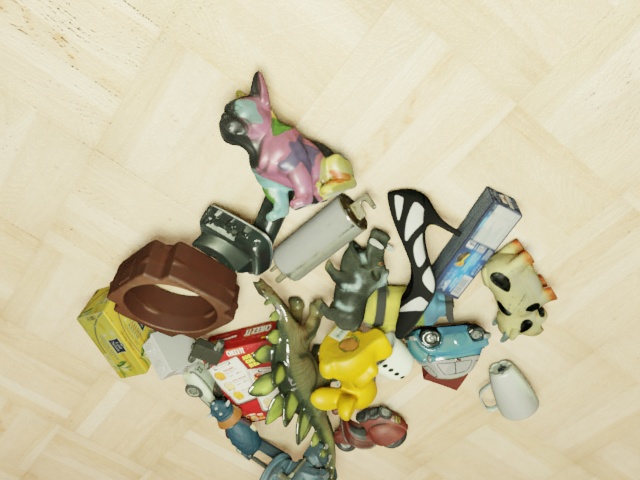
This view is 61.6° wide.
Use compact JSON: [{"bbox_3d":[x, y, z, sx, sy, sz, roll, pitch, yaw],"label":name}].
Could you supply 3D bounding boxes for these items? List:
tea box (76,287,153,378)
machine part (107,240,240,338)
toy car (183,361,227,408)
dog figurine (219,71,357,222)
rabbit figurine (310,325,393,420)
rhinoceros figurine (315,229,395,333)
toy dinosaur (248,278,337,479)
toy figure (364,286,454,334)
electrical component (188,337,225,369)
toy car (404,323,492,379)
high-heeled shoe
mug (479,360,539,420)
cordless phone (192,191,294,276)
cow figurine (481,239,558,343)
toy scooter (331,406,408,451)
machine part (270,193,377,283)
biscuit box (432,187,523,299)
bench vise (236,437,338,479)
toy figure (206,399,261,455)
[{"bbox_3d":[-0.404,0.185,1.093,0.068,0.098,0.169,-16,120,15],"label":"tea box"},{"bbox_3d":[-0.267,0.094,0.995,0.201,0.087,0.201,-29,130,37],"label":"machine part"},{"bbox_3d":[-0.228,0.340,1.184,0.056,0.073,0.201,-27,115,21],"label":"toy car"},{"bbox_3d":[-0.056,-0.152,0.849,0.108,0.191,0.219,-16,97,56],"label":"dog figurine"},{"bbox_3d":[0.064,0.256,0.993,0.122,0.162,0.173,12,136,31],"label":"rabbit figurine"},{"bbox_3d":[0.067,0.069,0.960,0.112,0.073,0.190,21,90,34],"label":"rhinoceros figurine"},{"bbox_3d":[-0.032,0.280,1.049,0.105,0.198,0.470,-2,121,47],"label":"toy dinosaur"},{"bbox_3d":[0.160,0.120,1.010,0.180,0.082,0.089,-5,113,13],"label":"toy figure"},{"bbox_3d":[-0.223,0.218,1.055,0.063,0.021,0.094,26,128,-11],"label":"electrical component"},{"bbox_3d":[0.244,0.213,1.029,0.162,0.109,0.103,-4,83,0],"label":"toy car"},{"bbox_3d":[0.139,0.040,0.927,0.145,0.086,0.248,26,99,9],"label":"high-heeled shoe"},{"bbox_3d":[0.381,0.306,1.109,0.110,0.081,0.107,-21,106,22],"label":"mug"},{"bbox_3d":[-0.129,-0.043,0.943,0.147,0.088,0.184,29,98,22],"label":"cordless phone"},{"bbox_3d":[0.356,0.106,0.980,0.127,0.085,0.194,-31,117,15],"label":"cow figurine"},{"bbox_3d":[0.097,0.410,1.199,0.184,0.075,0.135,-18,118,21],"label":"toy scooter"},{"bbox_3d":[-0.002,-0.003,0.951,0.079,0.079,0.243,42,117,-19],"label":"machine part"},{"bbox_3d":[0.266,0.009,0.941,0.059,0.063,0.202,23,121,-10],"label":"biscuit box"},{"bbox_3d":[-0.087,0.515,1.242,0.241,0.223,0.128,17,145,33],"label":"bench vise"},{"bbox_3d":[-0.184,0.390,1.139,0.058,0.064,0.154,1,128,59],"label":"toy figure"}]
